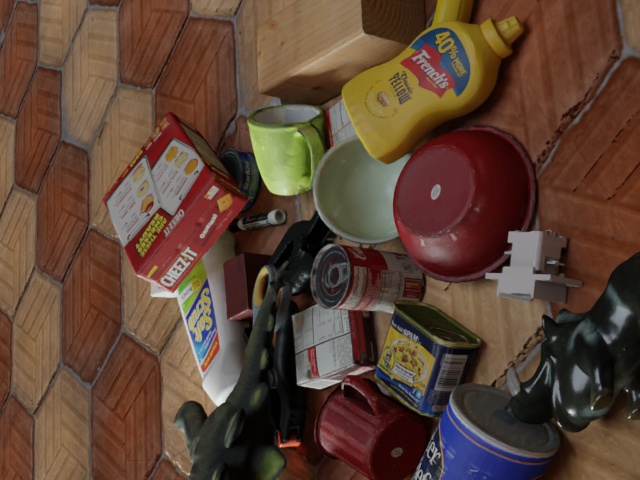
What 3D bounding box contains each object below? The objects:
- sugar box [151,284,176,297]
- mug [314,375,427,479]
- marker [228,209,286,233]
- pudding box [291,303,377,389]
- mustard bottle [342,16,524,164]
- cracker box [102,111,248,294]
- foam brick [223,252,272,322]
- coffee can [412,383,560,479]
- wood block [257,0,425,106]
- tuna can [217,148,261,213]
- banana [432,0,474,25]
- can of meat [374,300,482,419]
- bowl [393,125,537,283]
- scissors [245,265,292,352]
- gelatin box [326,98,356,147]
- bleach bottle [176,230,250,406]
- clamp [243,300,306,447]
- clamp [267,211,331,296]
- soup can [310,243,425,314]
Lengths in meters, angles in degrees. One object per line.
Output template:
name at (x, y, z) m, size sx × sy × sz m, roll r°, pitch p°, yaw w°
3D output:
sugar box at (-0.205, -0.008, 1.546) m, size 0.094 × 0.048 × 0.176 m, roll -13°, pitch 76°, yaw 51°
mug at (0.052, 0.188, 1.086) m, size 0.082 × 0.093 × 0.117 m, roll 24°, pitch 136°, yaw 49°
marker at (-0.085, -0.024, 1.399) m, size 0.121 × 0.020 × 0.020 m, roll -10°, pitch 75°, yaw 54°
pudding box at (0.015, 0.113, 1.211) m, size 0.114 × 0.039 × 0.090 m, roll -28°, pitch 59°, yaw 47°
mustard bottle at (0.119, -0.163, 1.068) m, size 0.192 × 0.058 × 0.096 m, roll -32°, pitch 64°, yaw 21°
cracker box at (-0.198, -0.053, 1.425) m, size 0.164 × 0.072 × 0.214 m, roll -51°, pitch 37°, yaw 10°
foam brick at (-0.086, 0.061, 1.355) m, size 0.053 × 0.051 × 0.078 m, roll -27°, pitch 62°, yaw 49°
coffee can at (0.138, 0.214, 0.954) m, size 0.103 × 0.102 × 0.140 m, roll 46°, pitch 121°, yaw 49°
wood block at (0.020, -0.233, 1.228) m, size 0.207 × 0.090 × 0.090 m, roll -19°, pitch 68°, yaw 52°
tuna can at (-0.115, -0.080, 1.440) m, size 0.086 × 0.033 × 0.086 m, roll -16°, pitch 70°, yaw 53°
banana at (0.128, -0.227, 1.120) m, size 0.070 × 0.037 × 0.198 m, roll 19°, pitch 100°, yaw 62°
can of meat at (0.104, 0.119, 1.064) m, size 0.102 × 0.057 × 0.084 m, roll 36°, pitch 115°, yaw 53°
bowl at (0.126, -0.042, 1.034) m, size 0.162 × 0.055 × 0.162 m, roll -13°, pitch 70°, yaw 38°
scissors at (-0.082, 0.113, 1.302) m, size 0.202 × 0.016 × 0.096 m, roll -60°, pitch 32°, yaw 37°
gelatin box at (0.046, -0.134, 1.223) m, size 0.089 × 0.030 × 0.073 m, roll -36°, pitch 54°, yaw 47°
bleach bottle at (-0.129, 0.114, 1.399) m, size 0.103 × 0.067 × 0.251 m, roll -41°, pitch 54°, yaw 35°
clamp at (-0.045, 0.159, 1.285) m, size 0.120 × 0.039 × 0.171 m, roll -54°, pitch 47°, yaw 52°
clamp at (-0.008, 0.002, 1.258) m, size 0.210 × 0.036 × 0.164 m, roll -25°, pitch 50°, yaw 59°
soup can at (0.051, 0.043, 1.116) m, size 0.069 × 0.102 × 0.068 m, roll -16°, pitch 70°, yaw 53°
